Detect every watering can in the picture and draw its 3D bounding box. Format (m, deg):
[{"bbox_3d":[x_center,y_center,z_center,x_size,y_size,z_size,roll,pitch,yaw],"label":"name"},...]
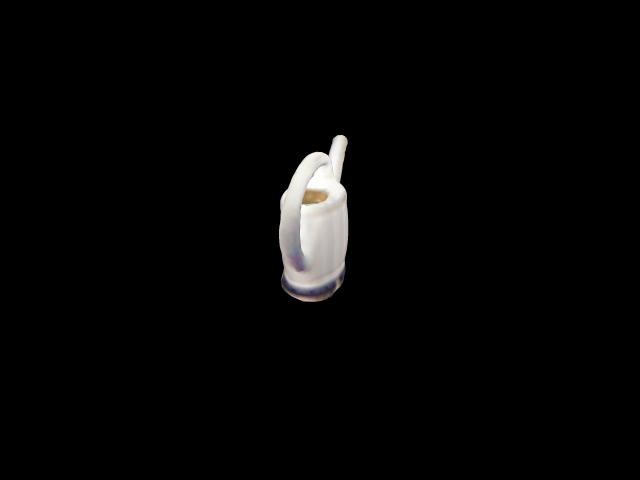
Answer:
[{"bbox_3d":[0.003,-0.043,0.850,0.104,0.220,0.354,6,25,14],"label":"watering can"}]
